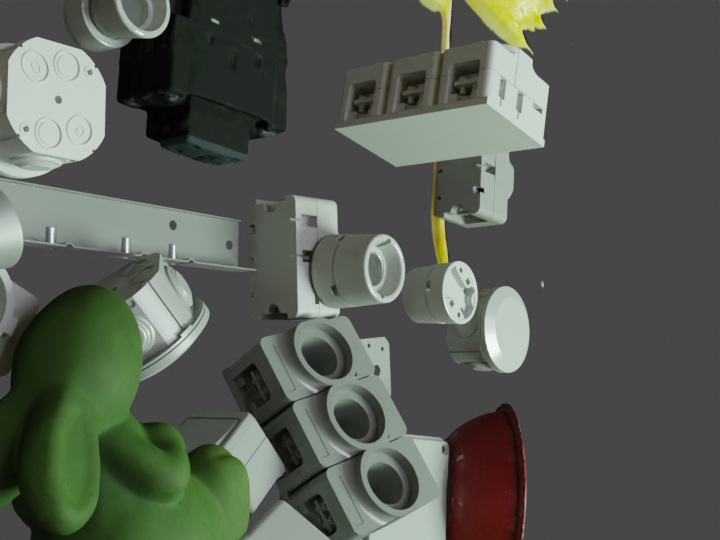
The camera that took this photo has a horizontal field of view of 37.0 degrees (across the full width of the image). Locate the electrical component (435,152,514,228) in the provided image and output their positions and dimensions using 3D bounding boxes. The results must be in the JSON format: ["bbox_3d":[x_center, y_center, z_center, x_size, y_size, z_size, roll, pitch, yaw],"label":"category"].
[{"bbox_3d":[0.109,-0.089,1.012,0.056,0.050,0.089,16,74,-49],"label":"electrical component"}]

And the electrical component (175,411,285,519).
[{"bbox_3d":[-0.100,0.132,0.715,0.096,0.062,0.061,-53,126,-40],"label":"electrical component"}]

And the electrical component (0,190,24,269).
[{"bbox_3d":[-0.199,-0.014,0.521,0.055,0.045,0.045,-27,107,-49],"label":"electrical component"}]

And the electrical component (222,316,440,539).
[{"bbox_3d":[-0.018,0.115,0.766,0.089,0.062,0.150,-13,69,-46],"label":"electrical component"}]

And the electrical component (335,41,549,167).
[{"bbox_3d":[0.068,-0.137,0.886,0.089,0.150,0.061,25,68,-47],"label":"electrical component"}]

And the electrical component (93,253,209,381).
[{"bbox_3d":[-0.138,0.031,0.666,0.051,0.080,0.080,58,45,-22],"label":"electrical component"}]

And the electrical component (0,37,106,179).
[{"bbox_3d":[-0.193,-0.096,0.633,0.080,0.051,0.080,8,80,-51],"label":"electrical component"}]

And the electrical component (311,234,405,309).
[{"bbox_3d":[0.000,0.000,0.785,0.055,0.047,0.055,6,82,-52],"label":"electrical component"}]

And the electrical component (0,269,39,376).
[{"bbox_3d":[-0.260,0.015,0.529,0.186,0.060,0.105,43,55,-41],"label":"electrical component"}]

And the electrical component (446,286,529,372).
[{"bbox_3d":[0.121,0.056,1.012,0.080,0.051,0.080,8,80,-51],"label":"electrical component"}]

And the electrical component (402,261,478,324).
[{"bbox_3d":[0.070,0.021,0.954,0.055,0.047,0.055,8,80,-51],"label":"electrical component"}]

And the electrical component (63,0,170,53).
[{"bbox_3d":[-0.156,-0.164,0.684,0.045,0.055,0.045,8,80,-51],"label":"electrical component"}]

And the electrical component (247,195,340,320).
[{"bbox_3d":[-0.047,-0.008,0.807,0.056,0.050,0.089,4,83,-51],"label":"electrical component"}]

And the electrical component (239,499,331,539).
[{"bbox_3d":[-0.042,0.222,0.692,0.109,0.108,0.056,38,43,11],"label":"electrical component"}]

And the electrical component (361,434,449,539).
[{"bbox_3d":[0.018,0.186,0.863,0.109,0.056,0.108,16,74,-50],"label":"electrical component"}]
